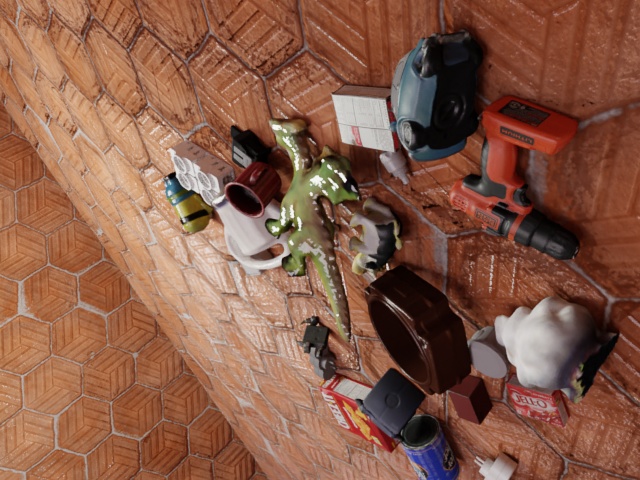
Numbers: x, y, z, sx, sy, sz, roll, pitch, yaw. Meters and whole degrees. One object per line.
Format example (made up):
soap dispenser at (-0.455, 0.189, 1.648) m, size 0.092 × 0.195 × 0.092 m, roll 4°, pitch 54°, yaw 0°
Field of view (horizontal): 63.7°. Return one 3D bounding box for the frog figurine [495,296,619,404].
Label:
frog figurine at (0.319, 0.143, 0.747) m, size 0.161 × 0.123 × 0.136 m, roll 30°, pitch 111°, yaw 46°

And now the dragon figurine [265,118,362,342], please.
dragon figurine at (0.003, -0.046, 0.906) m, size 0.416 × 0.123 × 0.237 m, roll 62°, pitch 151°, yaw 22°

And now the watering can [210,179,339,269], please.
watering can at (-0.119, -0.049, 1.150) m, size 0.343 × 0.106 × 0.223 m, roll -24°, pitch 102°, yaw 44°
